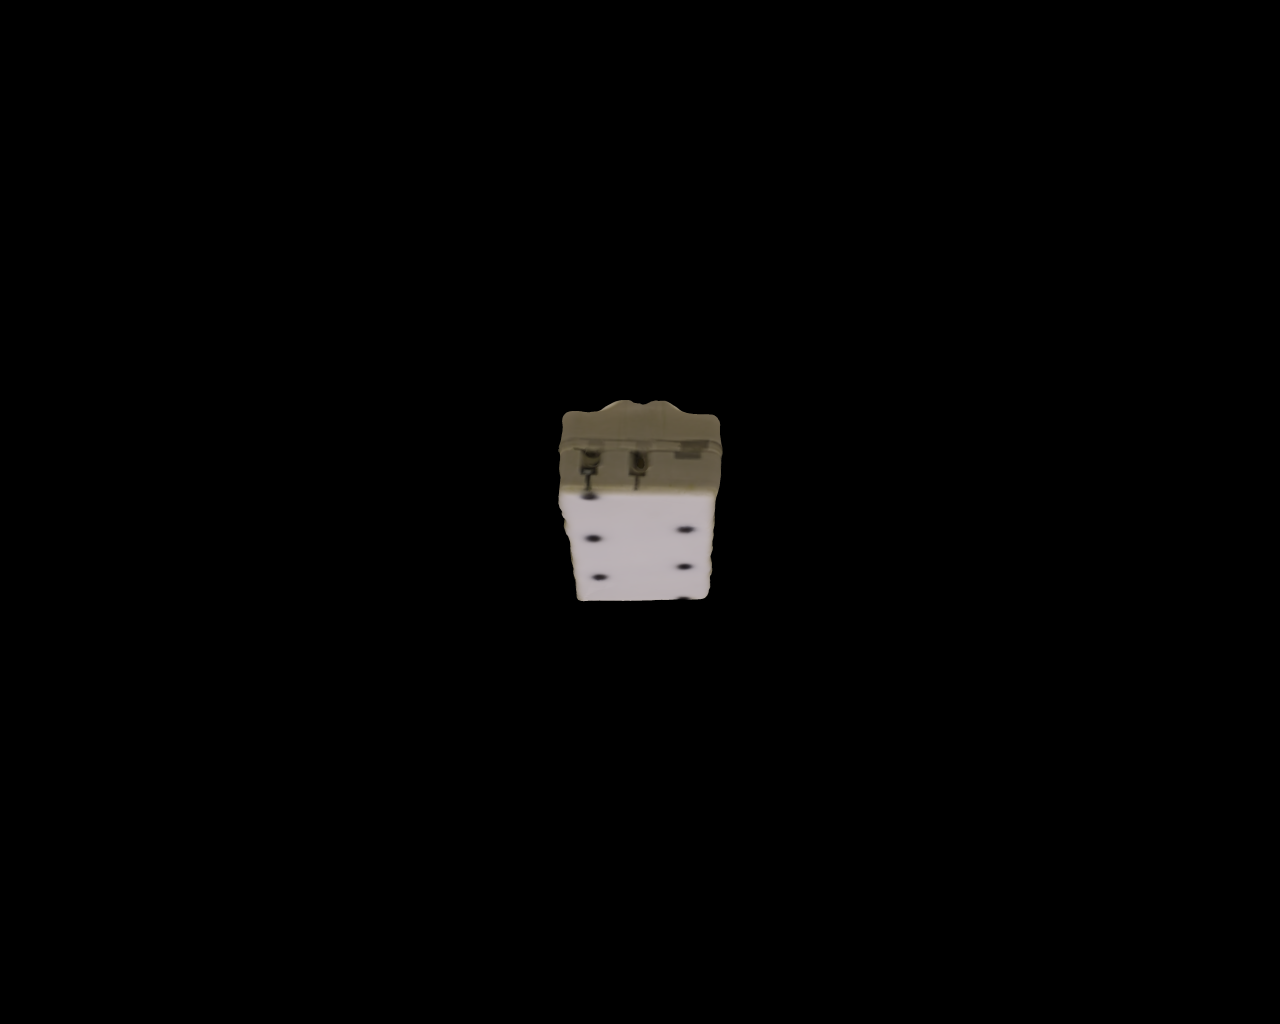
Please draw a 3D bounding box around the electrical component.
[{"bbox_3d":[0.001,-0.003,0.650,0.089,0.062,0.150,0,-28,0],"label":"electrical component"}]
